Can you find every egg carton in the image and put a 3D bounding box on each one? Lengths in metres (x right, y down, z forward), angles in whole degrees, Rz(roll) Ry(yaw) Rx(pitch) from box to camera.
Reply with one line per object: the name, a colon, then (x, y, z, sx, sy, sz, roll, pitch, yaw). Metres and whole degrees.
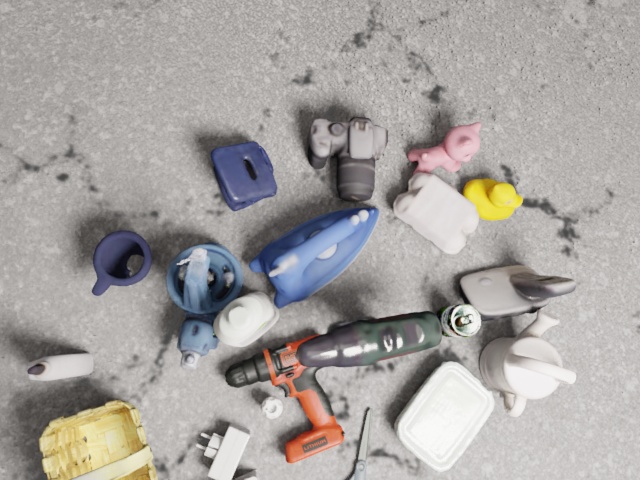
egg carton: (0.211, -0.050, 1.038, 0.150, 0.069, 0.107, 36, 79, 2)

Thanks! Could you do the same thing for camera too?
camera: (0.049, -0.143, 1.023, 0.143, 0.100, 0.137, 2, 80, -5)

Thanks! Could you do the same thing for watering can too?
watering can: (0.344, 0.202, 0.942, 0.101, 0.194, 0.173, 0, 80, -5)

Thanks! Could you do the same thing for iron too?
iron: (0.009, 0.003, 0.972, 0.258, 0.141, 0.118, -35, 85, -10)

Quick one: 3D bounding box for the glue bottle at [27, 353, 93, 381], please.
glue bottle: (-0.410, 0.197, 0.880, 0.078, 0.173, 0.037, -8, 80, -7)

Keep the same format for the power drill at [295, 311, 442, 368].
power drill: (0.069, 0.164, 0.915, 0.230, 0.208, 0.075, -11, 81, -7)

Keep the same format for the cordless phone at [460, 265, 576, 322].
cordless phone: (0.330, 0.084, 0.966, 0.147, 0.185, 0.094, -13, 81, -7)

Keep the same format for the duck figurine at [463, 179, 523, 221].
duck figurine: (0.318, -0.081, 1.045, 0.104, 0.086, 0.077, 23, 79, -1)

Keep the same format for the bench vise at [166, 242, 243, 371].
bench vise: (-0.177, 0.094, 0.898, 0.121, 0.219, 0.207, -8, 81, -7)

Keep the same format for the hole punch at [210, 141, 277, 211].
hole punch: (-0.132, -0.119, 1.006, 0.101, 0.091, 0.108, -24, 83, -9)

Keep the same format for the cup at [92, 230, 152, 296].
cup: (-0.327, 0.047, 0.955, 0.091, 0.095, 0.118, 35, 79, 2)

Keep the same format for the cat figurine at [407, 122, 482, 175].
cat figurine: (0.232, -0.164, 1.036, 0.128, 0.117, 0.067, -19, 82, -8)
